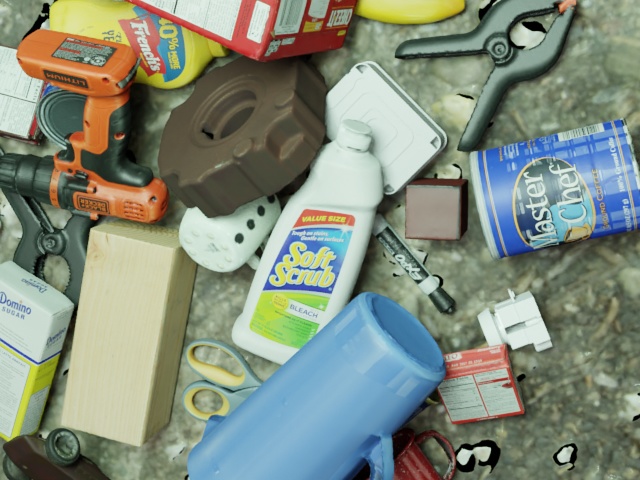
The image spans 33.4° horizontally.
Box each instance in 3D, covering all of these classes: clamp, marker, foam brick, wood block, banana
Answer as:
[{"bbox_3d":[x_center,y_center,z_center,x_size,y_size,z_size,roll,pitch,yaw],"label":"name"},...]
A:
[{"bbox_3d":[-0.266,-0.004,1.116,0.165,0.036,0.210,-2,98,10],"label":"clamp"},{"bbox_3d":[0.168,-0.163,0.992,0.172,0.039,0.120,-25,94,15],"label":"clamp"},{"bbox_3d":[0.091,0.025,1.050,0.020,0.020,0.121,-41,89,15],"label":"marker"},{"bbox_3d":[0.111,-0.030,1.007,0.051,0.078,0.053,2,97,13],"label":"foam brick"},{"bbox_3d":[-0.192,0.091,1.088,0.091,0.090,0.206,13,101,10],"label":"wood block"},{"bbox_3d":[0.038,-0.248,1.008,0.198,0.037,0.070,33,106,6],"label":"banana"}]

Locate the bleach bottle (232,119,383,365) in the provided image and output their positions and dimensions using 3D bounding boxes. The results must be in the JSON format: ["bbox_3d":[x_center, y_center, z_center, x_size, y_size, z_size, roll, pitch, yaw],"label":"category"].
[{"bbox_3d":[-0.007,0.001,1.011,0.102,0.068,0.251,21,118,8],"label":"bleach bottle"}]

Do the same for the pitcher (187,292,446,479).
[{"bbox_3d":[0.005,0.173,0.980,0.149,0.145,0.243,39,109,-10],"label":"pitcher"}]

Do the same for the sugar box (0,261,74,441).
[{"bbox_3d":[-0.322,0.119,1.121,0.093,0.048,0.176,31,115,15],"label":"sugar box"}]

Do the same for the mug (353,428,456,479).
[{"bbox_3d":[0.087,0.240,1.058,0.117,0.093,0.081,-38,96,-21],"label":"mug"}]

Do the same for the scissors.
[{"bbox_3d":[-0.060,0.176,1.110,0.202,0.016,0.096,32,106,6],"label":"scissors"}]

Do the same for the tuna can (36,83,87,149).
[{"bbox_3d":[-0.236,-0.127,1.061,0.086,0.033,0.086,5,138,4],"label":"tuna can"}]

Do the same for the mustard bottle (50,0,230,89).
[{"bbox_3d":[-0.165,-0.196,1.051,0.192,0.058,0.096,-2,109,12],"label":"mustard bottle"}]

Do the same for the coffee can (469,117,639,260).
[{"bbox_3d":[0.216,-0.045,0.968,0.140,0.102,0.103,-13,96,14],"label":"coffee can"}]

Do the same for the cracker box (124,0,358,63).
[{"bbox_3d":[-0.094,-0.232,0.955,0.214,0.164,0.072,26,114,19],"label":"cracker box"}]

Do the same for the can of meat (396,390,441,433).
[{"bbox_3d":[0.056,0.143,1.058,0.084,0.057,0.102,-42,88,18],"label":"can of meat"}]

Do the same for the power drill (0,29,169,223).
[{"bbox_3d":[-0.236,-0.104,1.013,0.184,0.057,0.188,11,134,8],"label":"power drill"}]

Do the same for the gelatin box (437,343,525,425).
[{"bbox_3d":[0.152,0.139,1.025,0.073,0.030,0.089,-12,137,14],"label":"gelatin box"}]

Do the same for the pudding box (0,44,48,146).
[{"bbox_3d":[-0.329,-0.154,1.095,0.113,0.039,0.090,15,84,9],"label":"pudding box"}]
